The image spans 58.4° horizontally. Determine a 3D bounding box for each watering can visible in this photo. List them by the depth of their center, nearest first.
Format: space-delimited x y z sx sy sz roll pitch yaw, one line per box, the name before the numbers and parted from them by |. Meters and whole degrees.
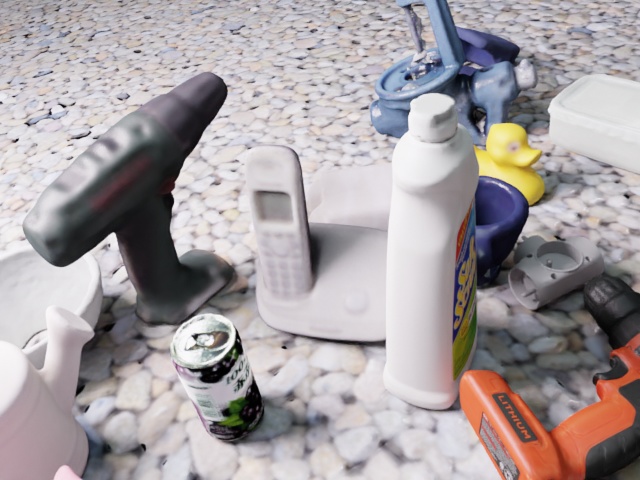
watering can | -0.254 0.118 0.427 0.100 0.194 0.173 11 45 23

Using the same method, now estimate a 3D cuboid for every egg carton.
egg carton | 0.057 -0.032 0.630 0.150 0.069 0.107 -8 41 2

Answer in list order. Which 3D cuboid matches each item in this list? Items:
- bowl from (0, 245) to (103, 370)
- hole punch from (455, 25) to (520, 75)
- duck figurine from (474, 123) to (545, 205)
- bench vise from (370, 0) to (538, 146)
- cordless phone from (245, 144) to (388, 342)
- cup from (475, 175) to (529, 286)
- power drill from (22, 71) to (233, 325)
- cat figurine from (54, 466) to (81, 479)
bowl | -0.287 0.082 0.568 0.167 0.075 0.167 -6 41 5
hole punch | 0.240 -0.294 0.877 0.101 0.091 0.108 -29 44 -20
duck figurine | 0.209 -0.095 0.658 0.078 0.086 0.104 -36 47 -27
bench vise | 0.161 -0.234 0.725 0.207 0.220 0.121 -8 41 3
cordless phone | 0.005 0.002 0.513 0.147 0.185 0.094 3 42 15
cup | 0.149 0.008 0.546 0.091 0.095 0.118 -2 41 10
power drill | -0.158 -0.027 0.563 0.075 0.209 0.230 23 51 33
cat figurine | -0.145 0.211 0.356 0.067 0.118 0.127 -9 41 2
